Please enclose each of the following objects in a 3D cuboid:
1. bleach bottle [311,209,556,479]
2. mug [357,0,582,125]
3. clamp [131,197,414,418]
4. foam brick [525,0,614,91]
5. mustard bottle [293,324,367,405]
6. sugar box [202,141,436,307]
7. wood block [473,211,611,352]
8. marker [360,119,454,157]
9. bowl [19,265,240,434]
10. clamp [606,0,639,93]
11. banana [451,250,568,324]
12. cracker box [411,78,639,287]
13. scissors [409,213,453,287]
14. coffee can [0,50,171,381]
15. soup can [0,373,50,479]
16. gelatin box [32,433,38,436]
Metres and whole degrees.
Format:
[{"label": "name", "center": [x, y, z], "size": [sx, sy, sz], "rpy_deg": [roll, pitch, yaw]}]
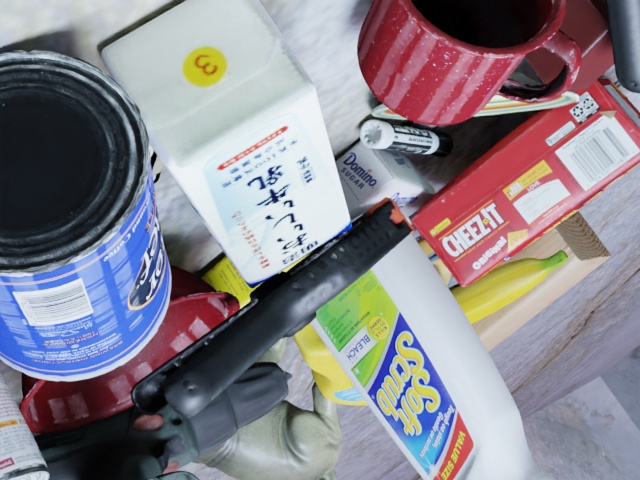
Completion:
[{"label": "bleach bottle", "center": [0.085, 0.104, 0.721], "size": [0.067, 0.251, 0.103], "rpy_deg": [-12, 150, -49]}, {"label": "mug", "center": [0.078, -0.107, 0.552], "size": [0.082, 0.117, 0.093], "rpy_deg": [121, -6, -62]}, {"label": "clamp", "center": [-0.025, 0.043, 0.650], "size": [0.210, 0.036, 0.165], "rpy_deg": [-37, -176, -11]}, {"label": "foam brick", "center": [0.144, -0.134, 0.635], "size": [0.051, 0.078, 0.053], "rpy_deg": [-7, 148, -49]}, {"label": "mustard bottle", "center": [0.038, 0.094, 0.885], "size": [0.096, 0.058, 0.191], "rpy_deg": [-28, 153, -4]}, {"label": "sugar box", "center": [-0.005, 0.001, 0.785], "size": [0.176, 0.048, 0.093], "rpy_deg": [-42, 160, 15]}, {"label": "wood block", "center": [0.193, 0.045, 1.144], "size": [0.206, 0.091, 0.090], "rpy_deg": [-44, 158, 30]}, {"label": "marker", "center": [0.064, -0.071, 0.753], "size": [0.020, 0.020, 0.120], "rpy_deg": [-42, 161, 24]}, {"label": "bowl", "center": [-0.135, 0.062, 0.708], "size": [0.162, 0.055, 0.162], "rpy_deg": [-29, 161, -11]}, {"label": "clamp", "center": [0.165, -0.175, 0.559], "size": [0.171, 0.039, 0.120], "rpy_deg": [56, 47, -44]}, {"label": "banana", "center": [0.139, 0.057, 1.007], "size": [0.197, 0.037, 0.070], "rpy_deg": [-26, 161, -16]}, {"label": "cracker box", "center": [0.172, -0.053, 0.828], "size": [0.164, 0.072, 0.213], "rpy_deg": [-39, 176, 19]}, {"label": "scissors", "center": [0.135, -0.001, 0.974], "size": [0.201, 0.016, 0.096], "rpy_deg": [-17, 111, -36]}, {"label": "coffee can", "center": [-0.123, -0.005, 0.487], "size": [0.102, 0.103, 0.140], "rpy_deg": [-28, 161, -15]}, {"label": "soup can", "center": [-0.212, 0.111, 0.633], "size": [0.068, 0.102, 0.068], "rpy_deg": [-29, 162, -11]}, {"label": "gelatin box", "center": [-0.251, 0.180, 0.859], "size": [0.089, 0.030, 0.073], "rpy_deg": [-36, 163, 9]}]
